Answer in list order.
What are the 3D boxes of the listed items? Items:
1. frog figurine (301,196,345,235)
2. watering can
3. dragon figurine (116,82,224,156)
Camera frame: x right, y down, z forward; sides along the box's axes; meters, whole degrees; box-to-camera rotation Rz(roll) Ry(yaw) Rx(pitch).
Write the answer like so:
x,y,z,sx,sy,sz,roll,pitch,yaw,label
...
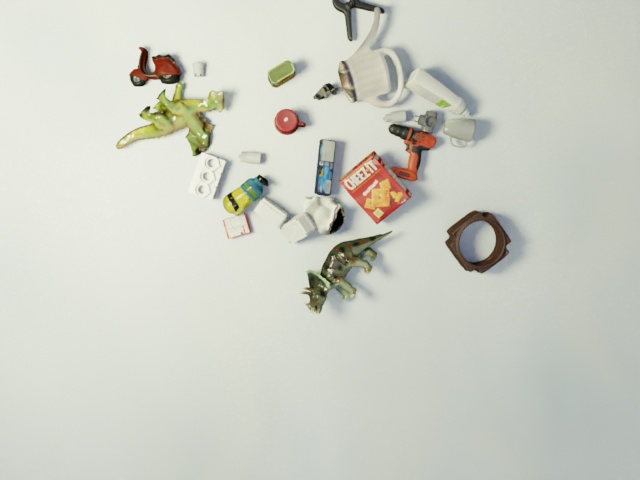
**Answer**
x,y,z,sx,sy,sz,roll,pitch,yaw,label
0.006,-0.095,1.883,0.160,0.123,0.136,21,106,31,frog figurine
0.169,-0.630,1.831,0.224,0.104,0.346,-17,96,-1,watering can
-0.499,-0.397,1.822,0.408,0.124,0.241,-44,104,10,dragon figurine
